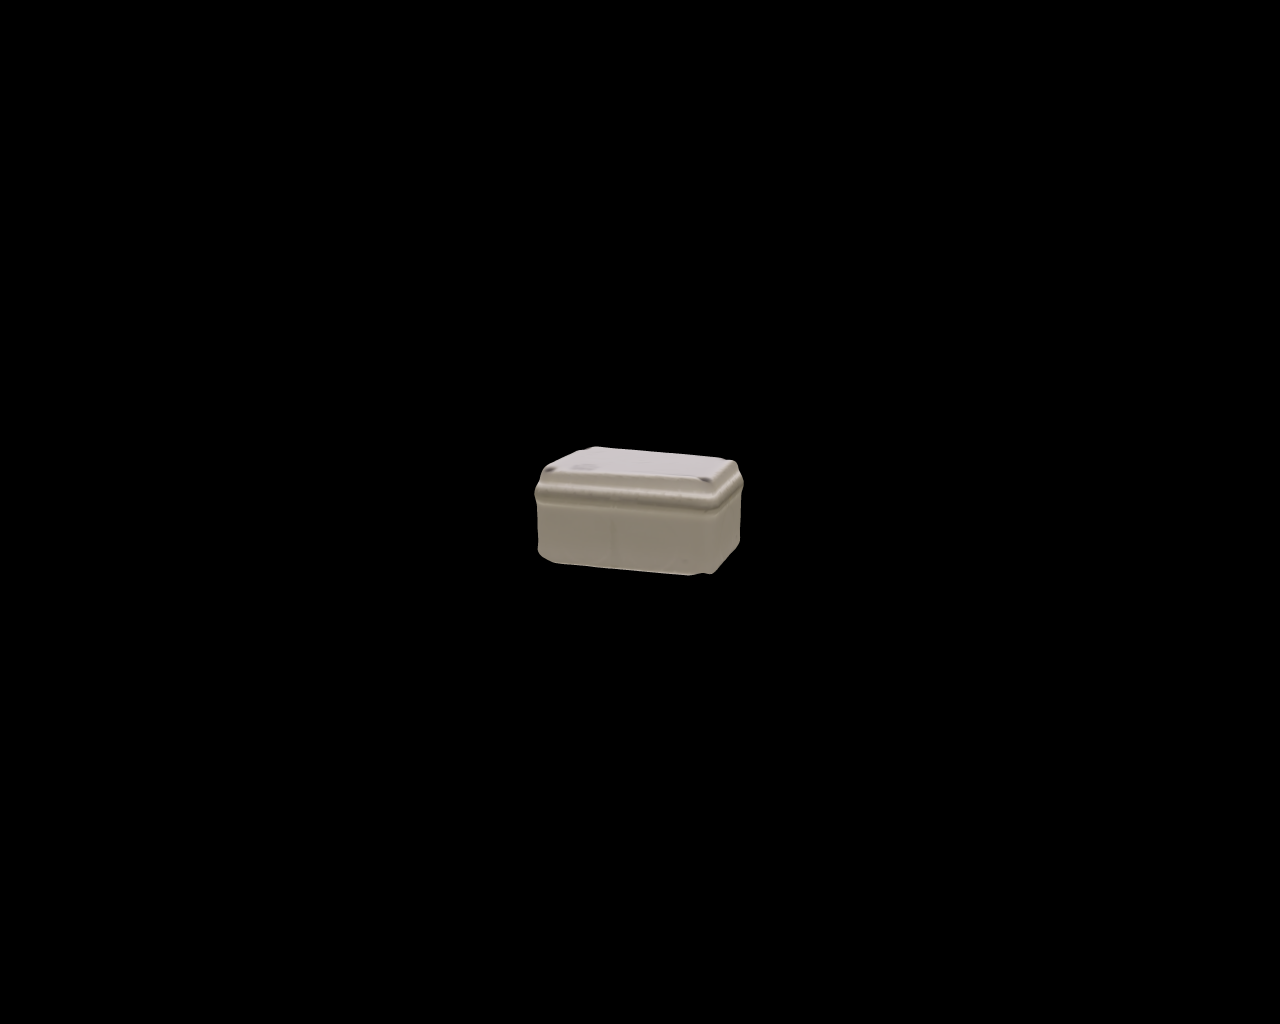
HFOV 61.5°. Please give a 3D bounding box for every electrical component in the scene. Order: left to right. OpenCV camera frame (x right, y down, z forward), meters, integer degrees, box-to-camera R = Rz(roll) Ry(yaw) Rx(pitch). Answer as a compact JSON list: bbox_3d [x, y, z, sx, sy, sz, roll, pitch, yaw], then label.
[{"bbox_3d":[0.001,-0.003,0.650,0.113,0.057,0.078,5,16,18],"label":"electrical component"}]
